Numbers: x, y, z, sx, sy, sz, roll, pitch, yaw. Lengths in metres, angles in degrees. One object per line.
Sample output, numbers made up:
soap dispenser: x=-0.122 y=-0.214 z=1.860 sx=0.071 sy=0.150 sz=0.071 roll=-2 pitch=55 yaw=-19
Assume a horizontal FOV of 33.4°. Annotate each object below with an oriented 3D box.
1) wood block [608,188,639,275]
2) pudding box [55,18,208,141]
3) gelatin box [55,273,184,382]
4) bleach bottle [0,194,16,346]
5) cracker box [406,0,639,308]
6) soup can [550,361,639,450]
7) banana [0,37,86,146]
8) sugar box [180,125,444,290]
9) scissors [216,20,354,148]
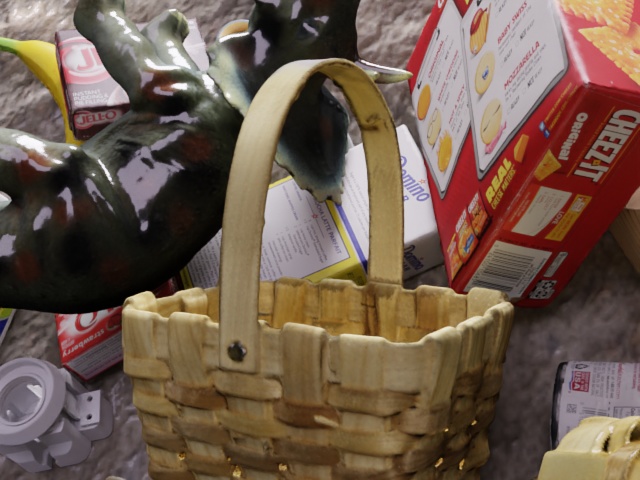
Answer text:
wood block: x=0.271 y=-0.045 z=0.587 sx=0.206 sy=0.090 sz=0.091 roll=-38 pitch=13 yaw=-8
pudding box: x=-0.138 y=-0.123 z=0.805 sx=0.113 sy=0.039 sz=0.090 roll=-8 pitch=52 yaw=-17
gelatin box: x=-0.134 y=0.041 z=0.713 sx=0.089 sy=0.030 sz=0.073 roll=-31 pitch=46 yaw=9
bleach bottle: x=-0.262 y=0.089 z=0.706 sx=0.068 sy=0.102 sz=0.250 roll=4 pitch=66 yaw=20
cracker box: x=0.122 y=-0.092 z=0.626 sx=0.072 sy=0.164 sz=0.213 roll=10 pitch=46 yaw=-15
soup can: x=0.176 y=0.099 z=0.557 sx=0.102 sy=0.068 sz=0.068 roll=1 pitch=58 yaw=20
banana: x=-0.194 y=-0.094 z=0.825 sx=0.069 sy=0.037 sz=0.198 roll=-21 pitch=55 yaw=-15
sugar box: x=-0.004 y=0.001 z=0.699 sx=0.176 sy=0.048 sz=0.093 roll=-22 pitch=54 yaw=0
scissors: x=-0.028 y=-0.116 z=0.801 sx=0.096 sy=0.016 sz=0.202 roll=-16 pitch=54 yaw=10
